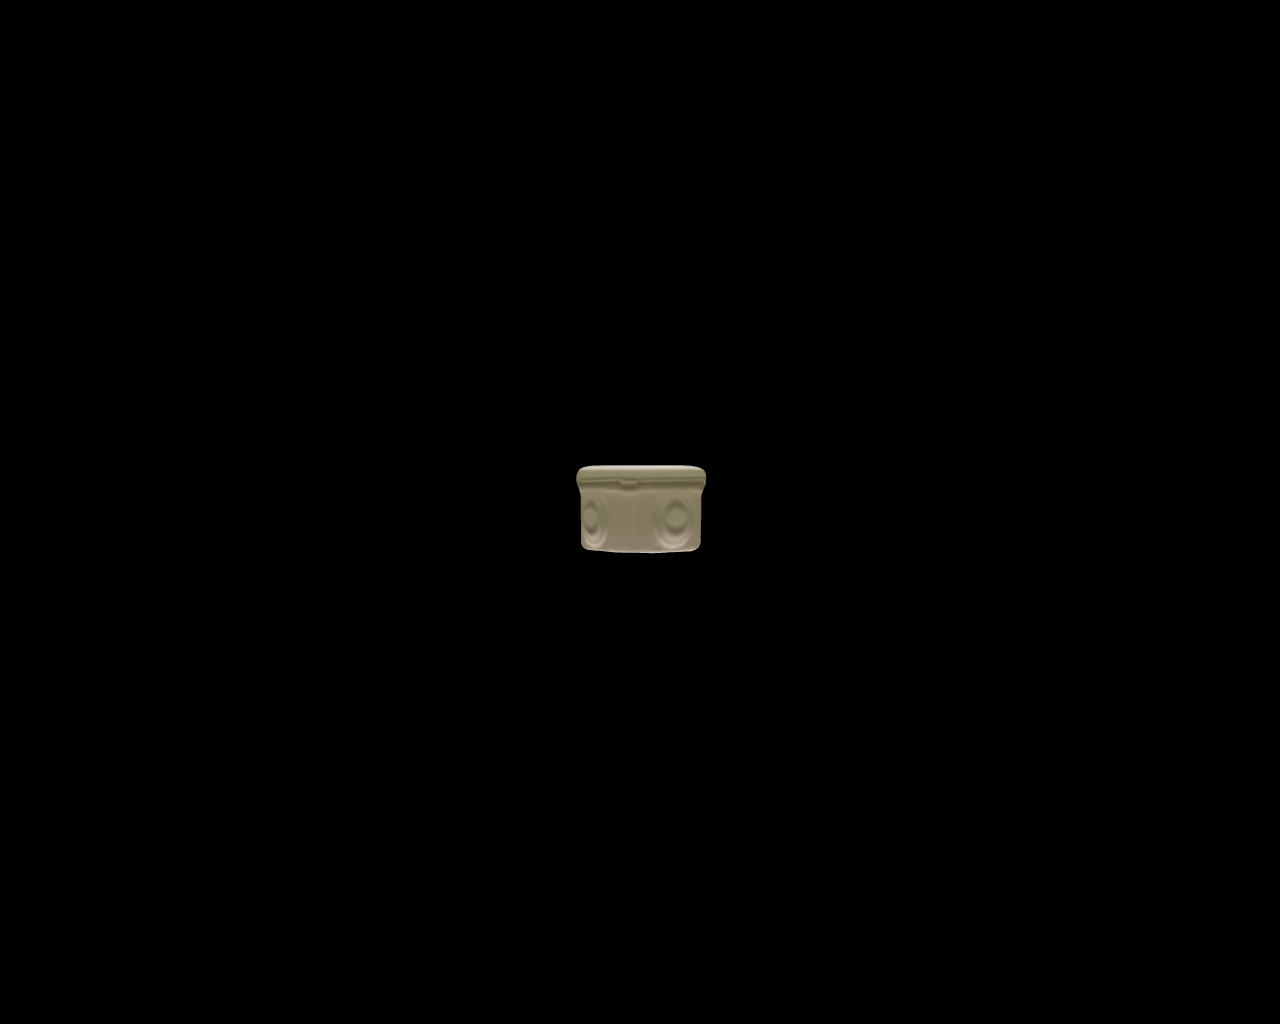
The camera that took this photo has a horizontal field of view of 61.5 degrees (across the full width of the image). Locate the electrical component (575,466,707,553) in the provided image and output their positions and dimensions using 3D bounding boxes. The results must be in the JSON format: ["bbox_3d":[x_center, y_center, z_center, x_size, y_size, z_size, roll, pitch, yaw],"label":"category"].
[{"bbox_3d":[0.001,-0.003,0.650,0.080,0.051,0.080,0,2,0],"label":"electrical component"}]
